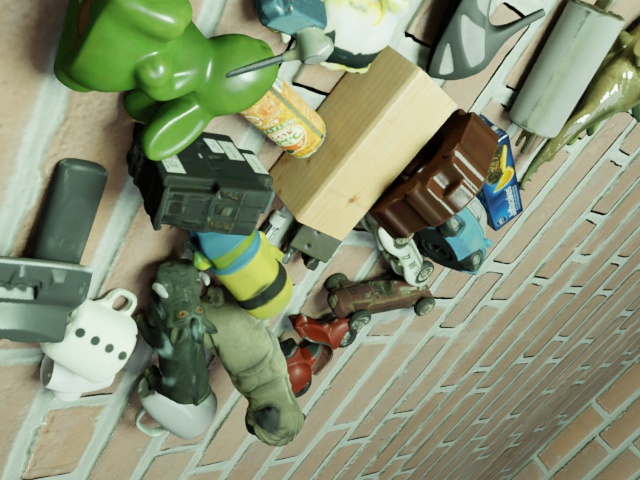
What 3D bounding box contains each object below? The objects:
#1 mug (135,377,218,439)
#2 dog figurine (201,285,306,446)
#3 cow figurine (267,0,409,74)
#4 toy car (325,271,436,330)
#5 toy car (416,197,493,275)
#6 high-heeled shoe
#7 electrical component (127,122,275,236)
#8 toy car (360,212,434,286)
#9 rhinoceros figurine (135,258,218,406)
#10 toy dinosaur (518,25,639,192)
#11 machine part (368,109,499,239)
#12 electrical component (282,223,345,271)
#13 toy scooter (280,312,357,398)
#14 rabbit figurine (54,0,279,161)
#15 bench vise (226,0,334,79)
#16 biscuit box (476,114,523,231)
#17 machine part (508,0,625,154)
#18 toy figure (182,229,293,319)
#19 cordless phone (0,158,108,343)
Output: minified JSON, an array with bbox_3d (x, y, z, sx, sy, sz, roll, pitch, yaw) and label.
[{"bbox_3d":[-0.224,0.238,0.787,0.109,0.081,0.107,-31,129,3],"label":"mug"},{"bbox_3d":[-0.092,0.166,0.718,0.121,0.191,0.172,-36,139,-1],"label":"dog figurine"},{"bbox_3d":[-0.003,-0.214,0.511,0.167,0.068,0.098,-1,135,-35],"label":"cow figurine"},{"bbox_3d":[0.102,0.085,0.860,0.202,0.089,0.053,-5,135,-31],"label":"toy car"},{"bbox_3d":[0.204,-0.026,0.830,0.103,0.109,0.161,-53,132,-18],"label":"toy car"},{"bbox_3d":[0.143,-0.288,0.564,0.145,0.086,0.248,-18,128,24],"label":"high-heeled shoe"},{"bbox_3d":[-0.114,-0.059,0.540,0.134,0.115,0.058,3,129,-36],"label":"electrical component"},{"bbox_3d":[0.116,0.008,0.807,0.056,0.074,0.201,-40,141,-1],"label":"toy car"},{"bbox_3d":[-0.175,0.114,0.659,0.073,0.112,0.190,-11,110,-33],"label":"rhinoceros figurine"},{"bbox_3d":[0.459,-0.252,0.785,0.471,0.105,0.198,-41,144,12],"label":"toy dinosaur"},{"bbox_3d":[0.131,-0.082,0.657,0.056,0.179,0.179,42,100,-17],"label":"machine part"},{"bbox_3d":[-0.001,-0.004,0.737,0.078,0.045,0.102,22,114,-15],"label":"electrical component"},{"bbox_3d":[-0.032,0.175,0.863,0.184,0.075,0.135,-43,141,2],"label":"toy scooter"},{"bbox_3d":[-0.117,-0.143,0.449,0.170,0.121,0.159,13,126,-40],"label":"rabbit figurine"},{"bbox_3d":[-0.040,-0.239,0.352,0.129,0.240,0.223,-11,-178,27],"label":"bench vise"},{"bbox_3d":[0.258,-0.095,0.821,0.063,0.059,0.202,-38,141,1],"label":"biscuit box"},{"bbox_3d":[0.329,-0.229,0.729,0.079,0.079,0.243,-5,131,-33],"label":"machine part"},{"bbox_3d":[-0.098,0.022,0.639,0.082,0.089,0.180,-22,130,9],"label":"toy figure"},{"bbox_3d":[-0.288,0.002,0.517,0.146,0.089,0.184,11,110,-40],"label":"cordless phone"}]
